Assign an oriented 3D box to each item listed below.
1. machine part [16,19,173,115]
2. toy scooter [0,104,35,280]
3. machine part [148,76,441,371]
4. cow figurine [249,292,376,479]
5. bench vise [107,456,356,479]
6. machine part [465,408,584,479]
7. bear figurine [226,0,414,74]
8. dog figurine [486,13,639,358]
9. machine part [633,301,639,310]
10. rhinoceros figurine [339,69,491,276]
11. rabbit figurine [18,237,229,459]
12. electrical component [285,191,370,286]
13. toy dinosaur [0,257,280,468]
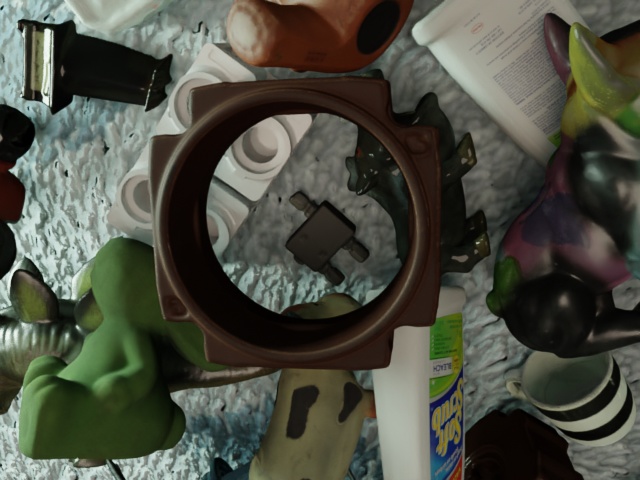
[{"bbox_3d":[-0.200,-0.148,0.474,0.139,0.039,0.084,10,103,5],"label":"machine part"},{"bbox_3d":[-0.331,-0.032,0.491,0.135,0.075,0.184,-6,69,27],"label":"toy scooter"},{"bbox_3d":[-0.015,-0.012,0.390,0.201,0.087,0.201,0,100,8],"label":"machine part"},{"bbox_3d":[-0.007,0.141,0.488,0.127,0.085,0.195,27,73,-25],"label":"cow figurine"},{"bbox_3d":[-0.087,0.266,0.554,0.241,0.129,0.223,-32,138,-9],"label":"bench vise"},{"bbox_3d":[0.166,0.246,0.510,0.056,0.179,0.179,35,110,-4],"label":"machine part"},{"bbox_3d":[-0.029,-0.201,0.355,0.196,0.132,0.120,50,117,20],"label":"bear figurine"},{"bbox_3d":[0.183,-0.042,0.375,0.192,0.108,0.219,-23,109,22],"label":"dog figurine"},{"bbox_3d":[0.335,-0.031,0.435,0.079,0.079,0.243,27,111,-4],"label":"machine part"},{"bbox_3d":[0.080,-0.055,0.462,0.112,0.073,0.190,-16,109,22],"label":"rhinoceros figurine"},{"bbox_3d":[-0.153,0.085,0.445,0.159,0.121,0.170,13,83,-17],"label":"rabbit figurine"},{"bbox_3d":[-0.001,-0.002,0.513,0.094,0.021,0.063,42,110,-10],"label":"electrical component"},{"bbox_3d":[-0.223,0.118,0.542,0.472,0.105,0.198,5,107,-7],"label":"toy dinosaur"}]
